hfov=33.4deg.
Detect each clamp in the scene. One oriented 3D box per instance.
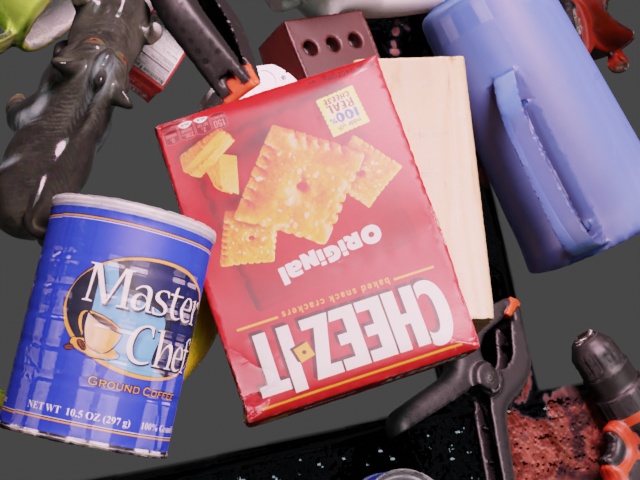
[{"bbox_3d":[0.117,0.115,0.854,0.120,0.039,0.171,30,56,-22],"label":"clamp"},{"bbox_3d":[-0.107,-0.190,0.758,0.164,0.036,0.210,18,41,-61],"label":"clamp"}]

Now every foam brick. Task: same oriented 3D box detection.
[{"bbox_3d":[0.000,-0.149,0.866,0.078,0.051,0.053,-17,82,-31],"label":"foam brick"}]

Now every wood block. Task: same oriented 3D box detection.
[{"bbox_3d":[0.073,-0.028,0.830,0.090,0.091,0.206,-3,74,-4],"label":"wood block"}]

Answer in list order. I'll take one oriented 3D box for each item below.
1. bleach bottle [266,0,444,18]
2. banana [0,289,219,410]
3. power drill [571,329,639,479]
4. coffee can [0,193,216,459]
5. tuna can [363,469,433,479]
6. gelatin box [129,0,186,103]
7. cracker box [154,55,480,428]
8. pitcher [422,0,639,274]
[{"bbox_3d":[0.065,-0.233,0.924,0.250,0.068,0.102,-23,87,-30],"label":"bleach bottle"},{"bbox_3d":[-0.130,0.085,0.729,0.197,0.037,0.069,-25,88,-32],"label":"banana"},{"bbox_3d":[0.232,0.191,0.880,0.187,0.057,0.184,-39,94,-32],"label":"power drill"},{"bbox_3d":[-0.127,0.053,0.646,0.102,0.103,0.140,16,79,-24],"label":"coffee can"},{"bbox_3d":[0.056,0.214,0.791,0.086,0.034,0.086,9,70,-26],"label":"tuna can"},{"bbox_3d":[-0.135,-0.160,0.809,0.073,0.030,0.089,36,60,-18],"label":"gelatin box"},{"bbox_3d":[-0.005,0.001,0.731,0.164,0.072,0.214,-18,79,-5],"label":"cracker box"},{"bbox_3d":[0.181,-0.101,0.885,0.144,0.149,0.243,-29,93,-19],"label":"pitcher"}]
